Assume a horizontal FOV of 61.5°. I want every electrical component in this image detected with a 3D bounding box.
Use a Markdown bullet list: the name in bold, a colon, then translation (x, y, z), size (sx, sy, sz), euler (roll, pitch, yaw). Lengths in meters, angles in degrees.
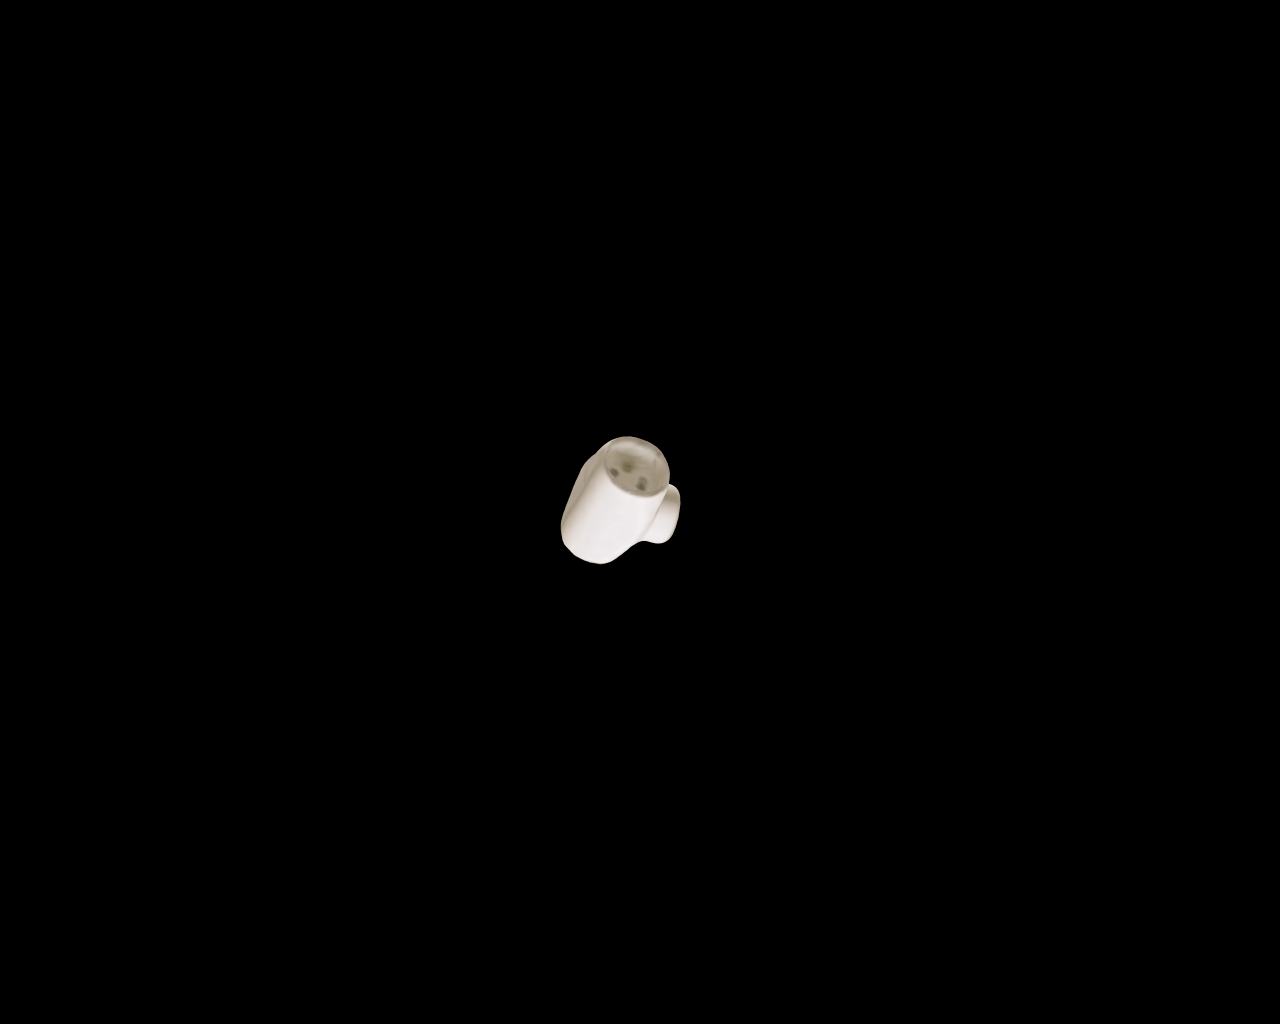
- **electrical component**: translation (0.001, -0.003, 0.650), size (0.079, 0.044, 0.077), euler (13, -38, -18)
